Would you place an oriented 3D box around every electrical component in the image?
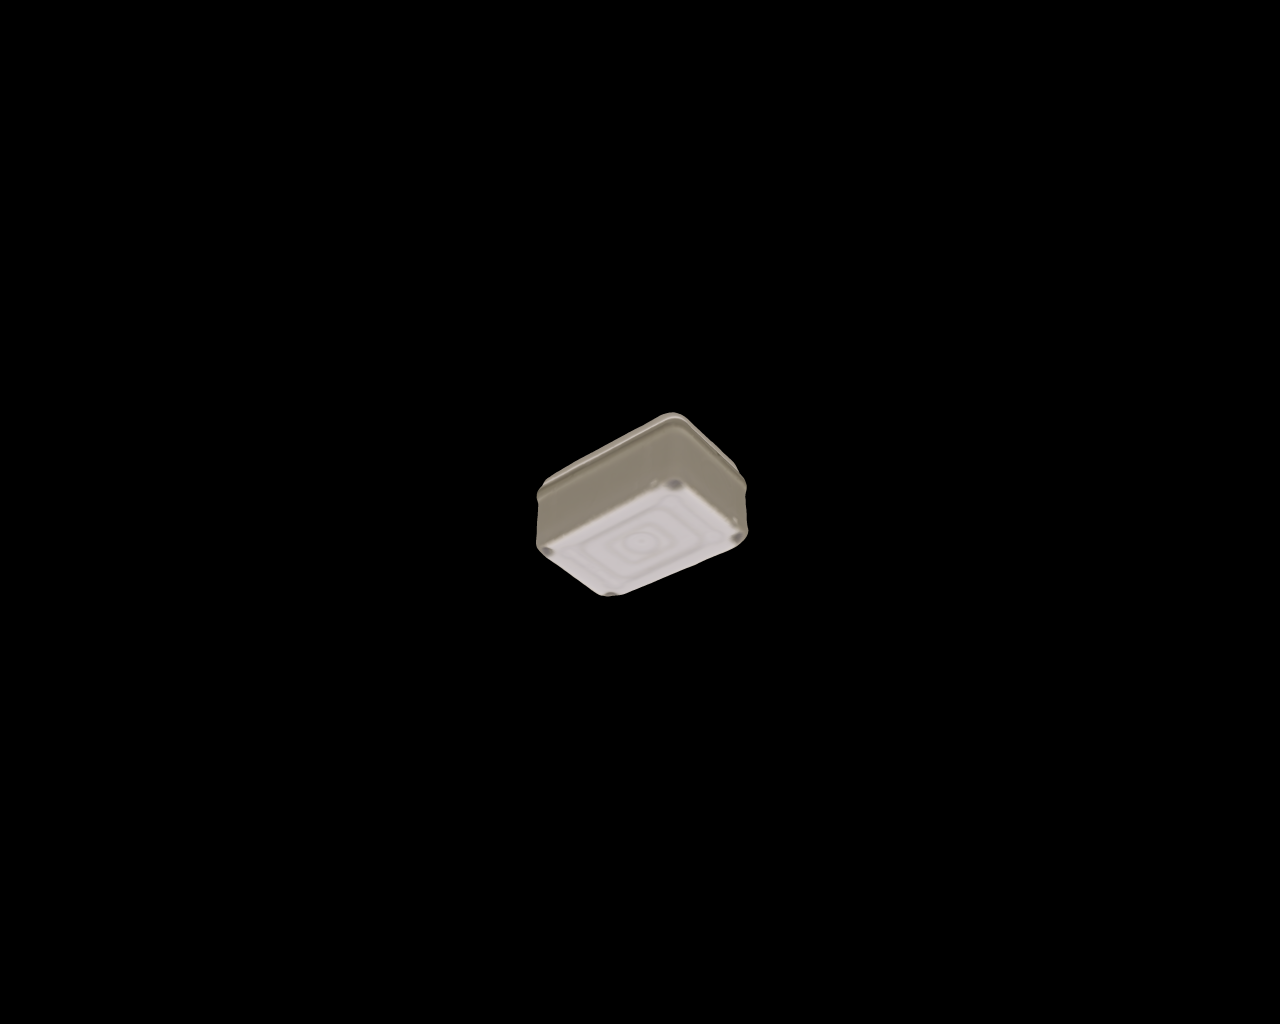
[{"bbox_3d":[0.001,-0.003,0.650,0.113,0.057,0.078,-25,-45,28],"label":"electrical component"}]
